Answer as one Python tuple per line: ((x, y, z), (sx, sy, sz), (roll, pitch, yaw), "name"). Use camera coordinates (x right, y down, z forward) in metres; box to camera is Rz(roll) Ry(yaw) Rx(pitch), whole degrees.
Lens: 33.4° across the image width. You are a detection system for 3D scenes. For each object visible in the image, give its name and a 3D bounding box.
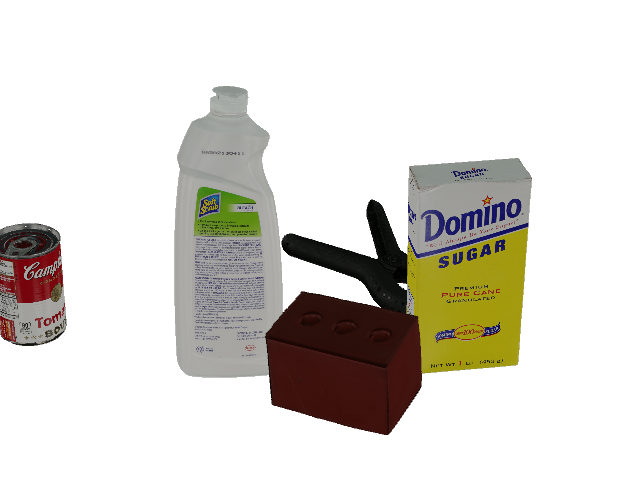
((0.119, 0.023, 0.874), (0.093, 0.176, 0.048), (-5, 30, -5), "sugar box")
((-0.074, -0.007, 0.921), (0.102, 0.251, 0.068), (-1, 21, -13), "bleach bottle")
((-0.286, 0.044, 1.044), (0.068, 0.102, 0.068), (2, 28, -1), "soup can")
((0.067, 0.035, 1.226), (0.164, 0.036, 0.210), (-17, 49, -37), "clamp")
((0.014, 0.071, 0.622), (0.078, 0.051, 0.052), (11, 31, 22), "foam brick")
